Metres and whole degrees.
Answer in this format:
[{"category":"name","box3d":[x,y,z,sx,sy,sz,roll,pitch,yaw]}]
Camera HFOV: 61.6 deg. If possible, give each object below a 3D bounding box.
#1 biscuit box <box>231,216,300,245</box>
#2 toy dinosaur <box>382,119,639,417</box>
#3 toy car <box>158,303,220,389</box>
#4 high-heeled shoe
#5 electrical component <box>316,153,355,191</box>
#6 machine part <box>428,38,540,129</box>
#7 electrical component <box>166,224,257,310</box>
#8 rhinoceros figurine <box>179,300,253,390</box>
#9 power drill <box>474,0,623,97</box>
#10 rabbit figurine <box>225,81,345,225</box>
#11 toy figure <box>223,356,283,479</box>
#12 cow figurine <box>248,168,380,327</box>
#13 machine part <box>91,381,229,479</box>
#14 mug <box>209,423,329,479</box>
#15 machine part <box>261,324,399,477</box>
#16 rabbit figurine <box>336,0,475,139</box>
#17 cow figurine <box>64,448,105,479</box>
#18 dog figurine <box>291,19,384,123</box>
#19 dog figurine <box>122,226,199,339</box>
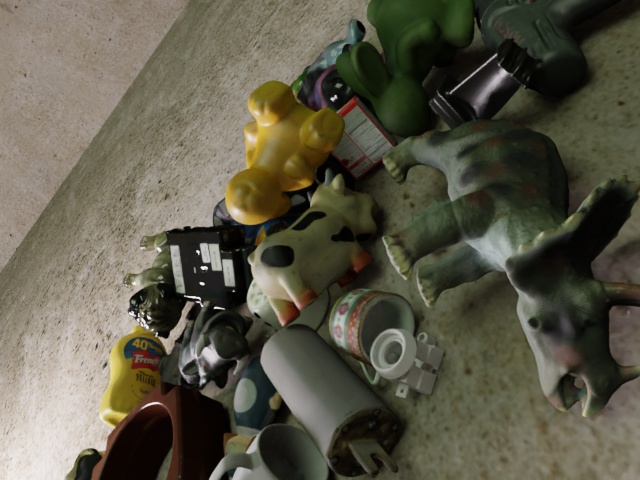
[{"category":"biscuit box","box3d":[-0.069,0.005,0.785,0.203,0.059,0.063,0,63,52]},{"category":"toy dinosaur","box3d":[0.162,-0.046,0.500,0.192,0.131,0.405,-21,35,18]},{"category":"toy car","box3d":[-0.190,0.138,0.835,0.089,0.053,0.202,5,67,56]},{"category":"high-heeled shoe","box3d":[-0.087,-0.042,0.872,0.086,0.145,0.248,-35,-16,-42]},{"category":"electrical component","box3d":[0.020,-0.091,0.750,0.021,0.063,0.094,-25,45,38]},{"category":"machine part","box3d":[0.171,-0.158,0.577,0.039,0.084,0.139,-35,0,-25]},{"category":"electrical component","box3d":[-0.147,0.037,0.762,0.134,0.058,0.114,3,104,30]},{"category":"rhinoceros figurine","box3d":[-0.143,0.142,0.706,0.190,0.073,0.112,-39,23,56]},{"category":"power drill","box3d":[0.271,-0.275,0.582,0.207,0.086,0.232,-29,44,29]},{"category":"rabbit figurine","box3d":[-0.068,-0.089,0.679,0.173,0.122,0.162,-63,7,-29]},{"category":"toy figure","box3d":[-0.080,0.216,0.628,0.064,0.058,0.154,136,150,-60]},{"category":"cow figurine","box3d":[-0.001,-0.002,0.638,0.195,0.127,0.085,-33,-7,-36]},{"category":"machine part","box3d":[-0.203,0.304,0.681,0.201,0.087,0.201,-46,35,17]},{"category":"mug","box3d":[-0.060,0.250,0.537,0.107,0.109,0.081,-60,37,19]},{"category":"machine part","box3d":[0.004,0.156,0.555,0.079,0.079,0.243,-56,33,0]},{"category":"rabbit figurine","box3d":[0.107,-0.217,0.679,0.121,0.159,0.170,-169,87,-74]},{"category":"cow figurine","box3d":[-0.339,0.385,0.771,0.068,0.098,0.167,15,74,48]},{"category":"dog figurine","box3d":[0.010,-0.218,0.840,0.219,0.108,0.191,-26,46,43]},{"category":"dog figurine","box3d":[-0.232,0.057,0.863,0.172,0.121,0.191,-66,25,-3]}]
